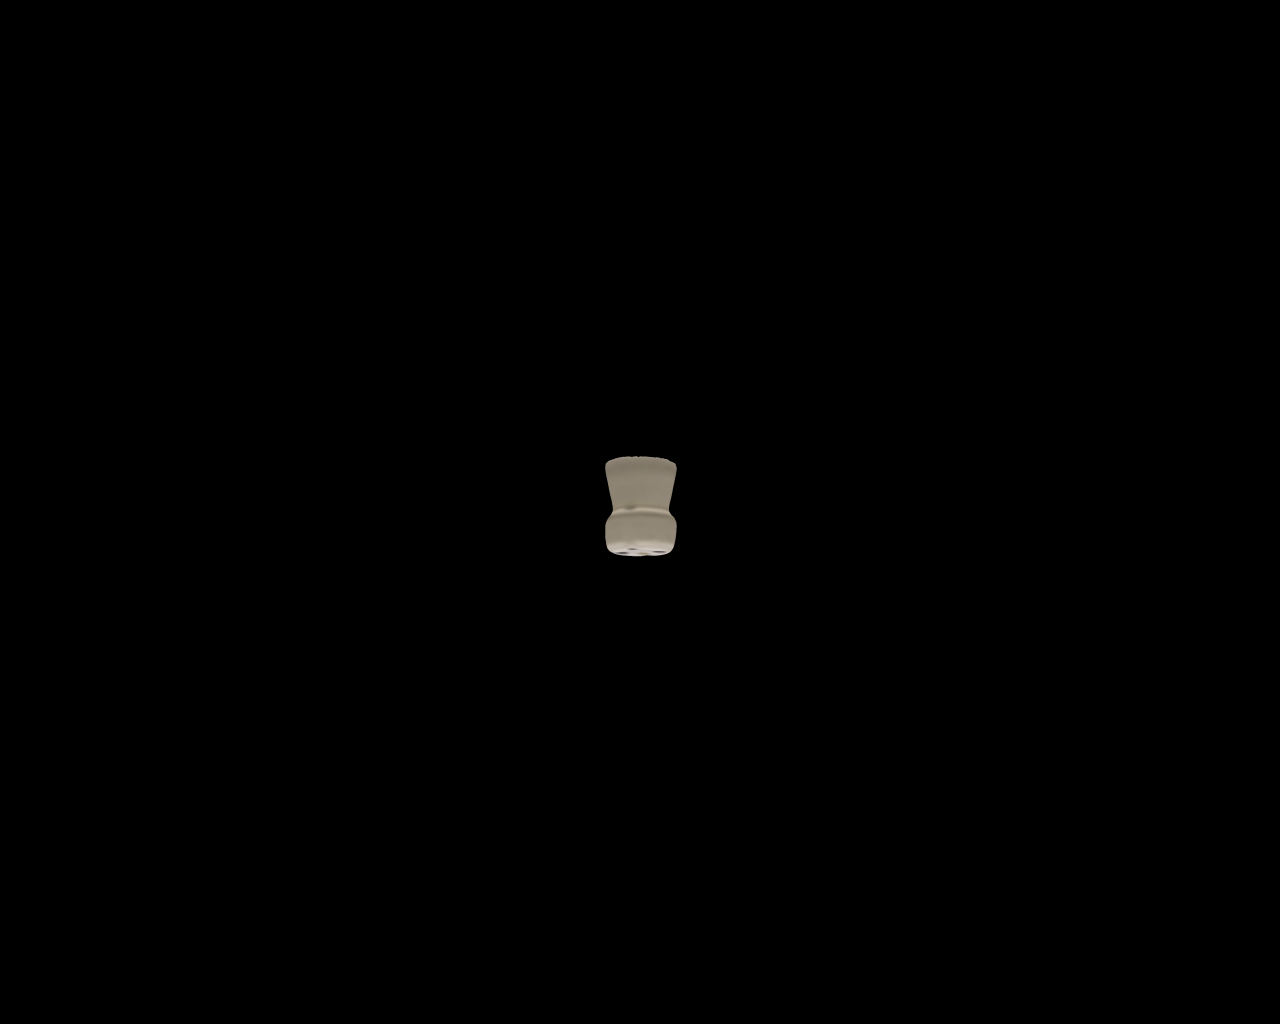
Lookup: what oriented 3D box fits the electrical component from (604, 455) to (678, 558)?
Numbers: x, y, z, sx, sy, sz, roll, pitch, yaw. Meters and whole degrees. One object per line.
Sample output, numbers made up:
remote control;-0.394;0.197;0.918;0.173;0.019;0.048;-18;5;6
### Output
electrical component;0.001;-0.003;0.650;0.045;0.055;0.045;0;-11;0
